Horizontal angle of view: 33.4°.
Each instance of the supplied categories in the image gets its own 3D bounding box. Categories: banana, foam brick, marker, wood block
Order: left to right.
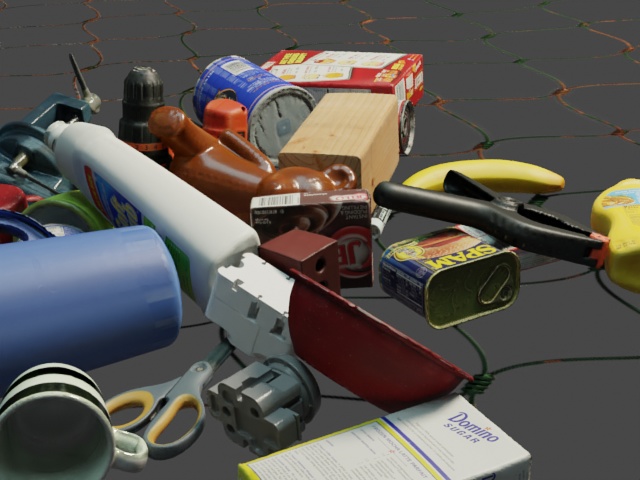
[{"bbox_3d":[-0.017,0.037,0.943,0.051,0.078,0.052,16,31,38],"label":"foam brick"},{"bbox_3d":[0.027,-0.091,1.197,0.090,0.091,0.206,3,26,14],"label":"wood block"},{"bbox_3d":[0.069,-0.034,1.152,0.020,0.020,0.121,4,26,15],"label":"marker"},{"bbox_3d":[0.168,-0.061,1.183,0.197,0.037,0.070,-10,44,-10],"label":"banana"}]

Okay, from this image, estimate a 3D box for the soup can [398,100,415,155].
[{"bbox_3d":[0.061,-0.142,1.328,0.102,0.068,0.068,5,26,17],"label":"soup can"}]

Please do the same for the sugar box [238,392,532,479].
[{"bbox_3d":[0.042,0.162,0.709,0.176,0.048,0.093,-11,26,-24],"label":"sugar box"}]

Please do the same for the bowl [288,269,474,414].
[{"bbox_3d":[0.033,0.085,0.805,0.162,0.055,0.162,31,-2,1],"label":"bowl"}]

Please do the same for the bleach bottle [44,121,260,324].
[{"bbox_3d":[-0.164,-0.032,0.989,0.251,0.102,0.068,35,58,25],"label":"bleach bottle"}]

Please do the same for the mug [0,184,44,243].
[{"bbox_3d":[-0.320,-0.009,1.074,0.117,0.081,0.093,-22,31,-34],"label":"mug"}]

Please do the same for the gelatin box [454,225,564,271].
[{"bbox_3d":[0.186,0.003,1.047,0.089,0.030,0.073,-14,29,-23],"label":"gelatin box"}]

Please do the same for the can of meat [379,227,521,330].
[{"bbox_3d":[0.115,0.032,0.964,0.101,0.057,0.084,-15,25,-25],"label":"can of meat"}]

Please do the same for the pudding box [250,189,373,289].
[{"bbox_3d":[-0.007,0.001,1.005,0.113,0.090,0.039,-3,24,3],"label":"pudding box"}]

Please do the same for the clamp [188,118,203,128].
[{"bbox_3d":[-0.193,-0.118,1.342,0.120,0.039,0.171,3,19,-6],"label":"clamp"}]

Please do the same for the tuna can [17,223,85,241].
[{"bbox_3d":[-0.242,0.030,0.977,0.086,0.086,0.034,-10,28,-14],"label":"tuna can"}]

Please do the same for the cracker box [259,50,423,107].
[{"bbox_3d":[0.021,-0.207,1.470,0.214,0.072,0.164,4,25,18],"label":"cracker box"}]

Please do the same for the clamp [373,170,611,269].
[{"bbox_3d":[0.173,-0.024,1.010,0.210,0.036,0.164,20,19,21],"label":"clamp"}]

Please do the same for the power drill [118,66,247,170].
[{"bbox_3d":[-0.151,-0.105,1.162,0.057,0.184,0.187,15,21,27],"label":"power drill"}]

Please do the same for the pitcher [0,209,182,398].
[{"bbox_3d":[-0.246,0.052,0.874,0.242,0.149,0.145,-12,18,-26],"label":"pitcher"}]

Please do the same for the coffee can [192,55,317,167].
[{"bbox_3d":[-0.082,-0.163,1.336,0.102,0.103,0.140,-19,34,-29],"label":"coffee can"}]

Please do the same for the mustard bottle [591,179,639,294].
[{"bbox_3d":[0.313,-0.013,1.030,0.096,0.058,0.191,0,26,5],"label":"mustard bottle"}]

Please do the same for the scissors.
[{"bbox_3d":[-0.118,0.113,0.867,0.096,0.016,0.201,0,25,8],"label":"scissors"}]
